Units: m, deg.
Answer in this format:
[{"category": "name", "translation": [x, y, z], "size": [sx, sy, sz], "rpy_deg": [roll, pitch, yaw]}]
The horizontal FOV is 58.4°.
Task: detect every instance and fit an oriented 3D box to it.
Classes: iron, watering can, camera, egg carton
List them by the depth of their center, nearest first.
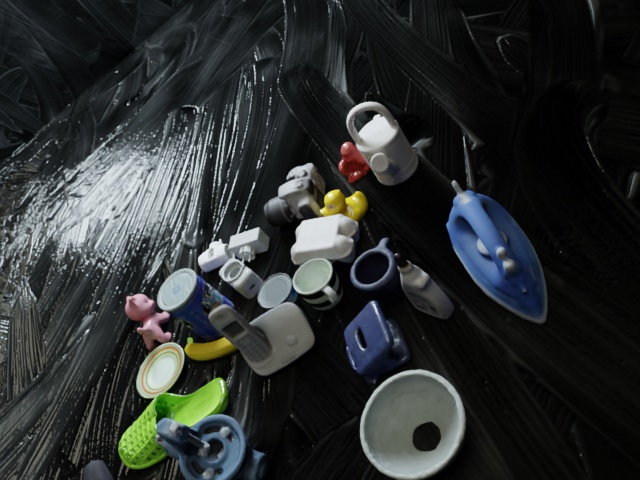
[{"category": "iron", "translation": [0.290, 0.011, 0.948], "size": [0.118, 0.142, 0.257], "rpy_deg": [-32, 43, 10]}, {"category": "watering can", "translation": [0.129, -0.208, 1.209], "size": [0.101, 0.195, 0.172], "rpy_deg": [-36, 42, 6]}, {"category": "egg carton", "translation": [0.011, 0.004, 1.211], "size": [0.150, 0.070, 0.107], "rpy_deg": [-10, 51, 30]}, {"category": "camera", "translation": [-0.064, -0.098, 1.327], "size": [0.136, 0.101, 0.143], "rpy_deg": [-20, 46, 22]}]

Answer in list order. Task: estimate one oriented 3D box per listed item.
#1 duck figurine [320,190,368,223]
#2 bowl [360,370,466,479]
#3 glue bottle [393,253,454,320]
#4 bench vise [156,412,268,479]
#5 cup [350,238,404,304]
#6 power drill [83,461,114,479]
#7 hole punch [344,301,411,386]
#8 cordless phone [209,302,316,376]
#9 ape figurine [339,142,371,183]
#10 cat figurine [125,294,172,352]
[{"category": "duck figurine", "translation": [0.047, -0.075, 1.238], "size": [0.104, 0.086, 0.077], "rpy_deg": [-39, 42, 2]}, {"category": "bowl", "translation": [0.150, 0.288, 0.869], "size": [0.167, 0.075, 0.167], "rpy_deg": [-20, 46, 22]}, {"category": "glue bottle", "translation": [0.164, 0.073, 0.964], "size": [0.077, 0.174, 0.037], "rpy_deg": [20, 69, 44]}, {"category": "bench vise", "translation": [-0.222, 0.358, 0.973], "size": [0.207, 0.220, 0.121], "rpy_deg": [-18, 47, 24]}, {"category": "cup", "translation": [0.119, 0.064, 1.063], "size": [0.091, 0.095, 0.118], "rpy_deg": [1, 57, 37]}, {"category": "power drill", "translation": [-0.293, 0.483, 0.929], "size": [0.075, 0.209, 0.229], "rpy_deg": [-39, 42, 3]}, {"category": "hole punch", "translation": [0.089, 0.178, 0.993], "size": [0.101, 0.091, 0.108], "rpy_deg": [-32, 43, 10]}, {"category": "cordless phone", "translation": [-0.108, 0.164, 1.078], "size": [0.147, 0.186, 0.094], "rpy_deg": [-35, 42, 7]}, {"category": "ape figurine", "translation": [0.075, -0.185, 1.305], "size": [0.077, 0.092, 0.076], "rpy_deg": [7, 61, 40]}, {"category": "cat figurine", "translation": [-0.411, 0.180, 1.336], "size": [0.067, 0.118, 0.127], "rpy_deg": [-33, 43, 9]}]
